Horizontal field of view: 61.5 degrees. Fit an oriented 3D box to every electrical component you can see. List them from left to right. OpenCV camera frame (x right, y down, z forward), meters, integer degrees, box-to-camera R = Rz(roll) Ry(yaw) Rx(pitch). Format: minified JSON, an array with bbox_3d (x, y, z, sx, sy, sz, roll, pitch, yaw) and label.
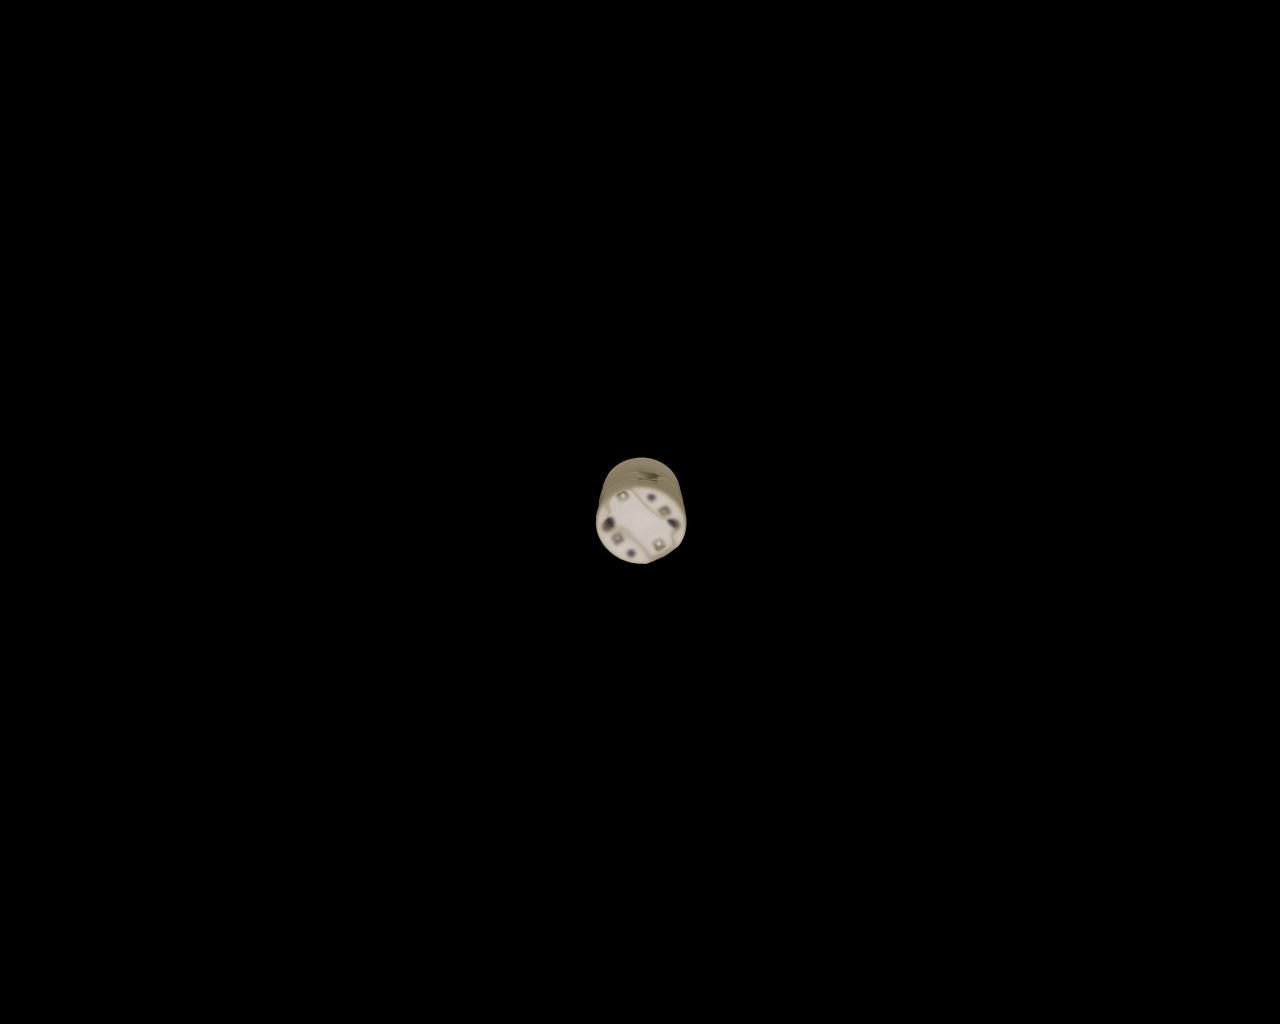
[{"bbox_3d":[0.001,-0.003,0.650,0.055,0.055,0.047,0,28,0],"label":"electrical component"}]
